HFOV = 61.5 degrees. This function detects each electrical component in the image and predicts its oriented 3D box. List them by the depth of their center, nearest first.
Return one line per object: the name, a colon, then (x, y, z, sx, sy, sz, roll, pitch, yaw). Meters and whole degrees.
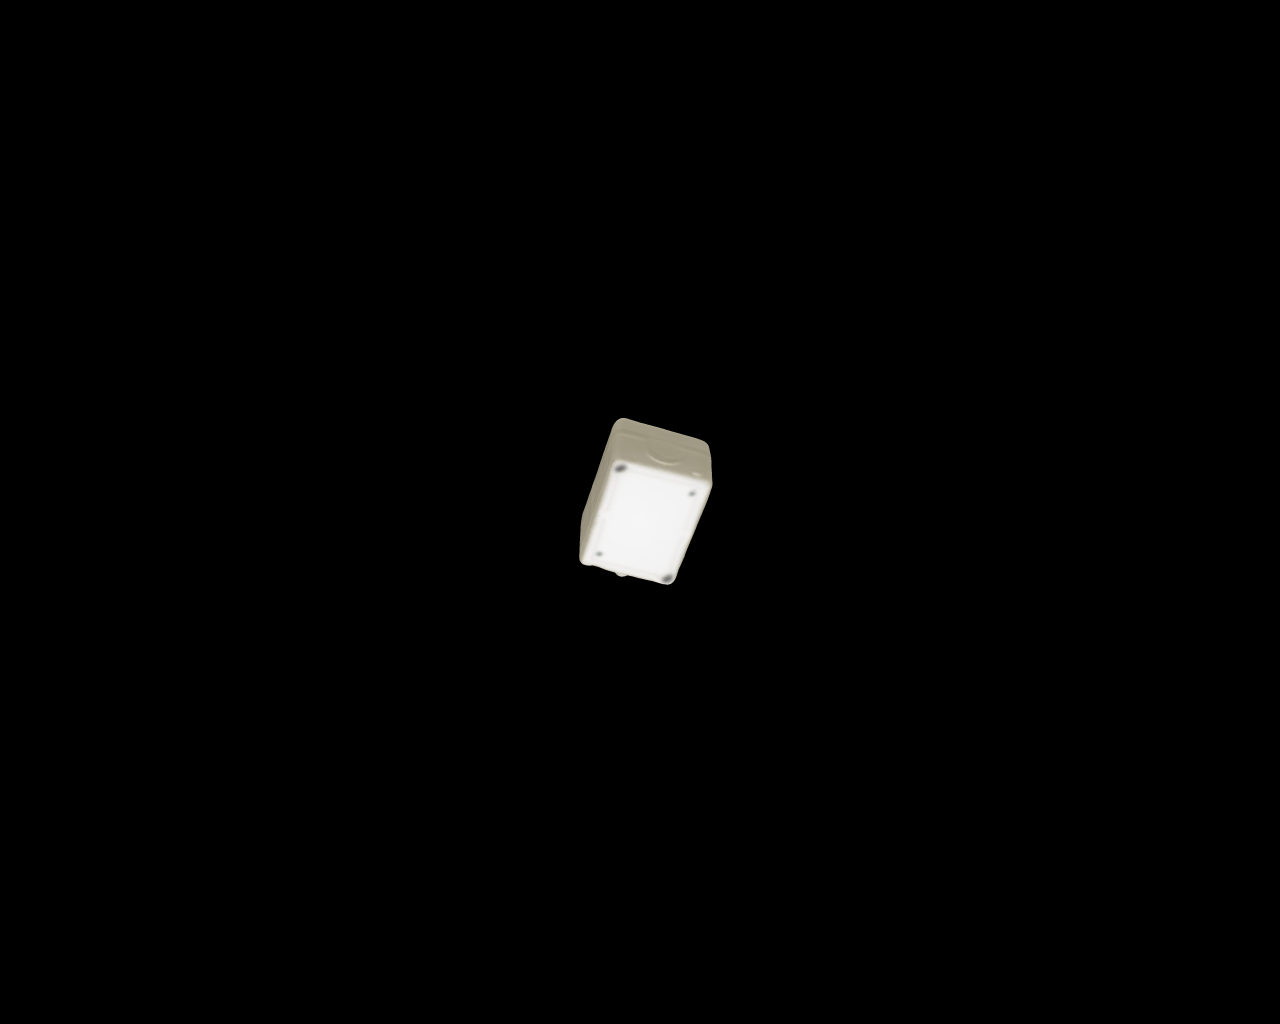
electrical component: (0.001, -0.003, 0.650, 0.062, 0.096, 0.061, 15, 32, -9)
